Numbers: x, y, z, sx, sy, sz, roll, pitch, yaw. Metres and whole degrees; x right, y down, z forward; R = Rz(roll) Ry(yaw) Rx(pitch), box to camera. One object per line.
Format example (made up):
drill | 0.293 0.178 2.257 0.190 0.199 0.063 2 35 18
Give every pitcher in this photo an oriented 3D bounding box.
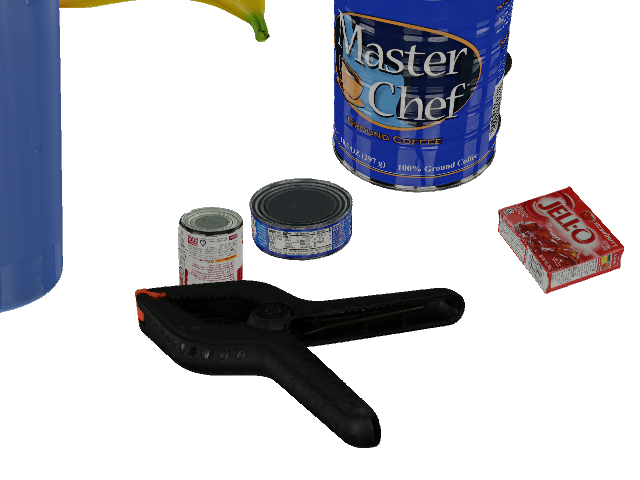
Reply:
pitcher | -0.232 -0.075 0.670 0.149 0.243 0.145 -3 26 -11

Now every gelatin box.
gelatin box | 0.205 -0.002 0.920 0.073 0.030 0.089 -17 45 -12

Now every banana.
banana | -0.126 -0.209 0.882 0.198 0.069 0.037 11 -41 15

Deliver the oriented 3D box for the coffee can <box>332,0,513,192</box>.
coffee can | 0.058 -0.114 0.619 0.103 0.140 0.103 0 41 0

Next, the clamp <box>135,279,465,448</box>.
clamp | -0.020 0.056 0.678 0.210 0.036 0.164 12 28 29

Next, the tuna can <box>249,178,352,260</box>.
tuna can | -0.016 -0.018 0.891 0.086 0.034 0.086 -1 30 1

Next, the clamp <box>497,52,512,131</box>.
clamp | 0.129 -0.145 1.069 0.120 0.039 0.171 8 45 6

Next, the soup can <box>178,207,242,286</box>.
soup can | -0.116 0.024 1.129 0.068 0.102 0.068 2 24 -1
